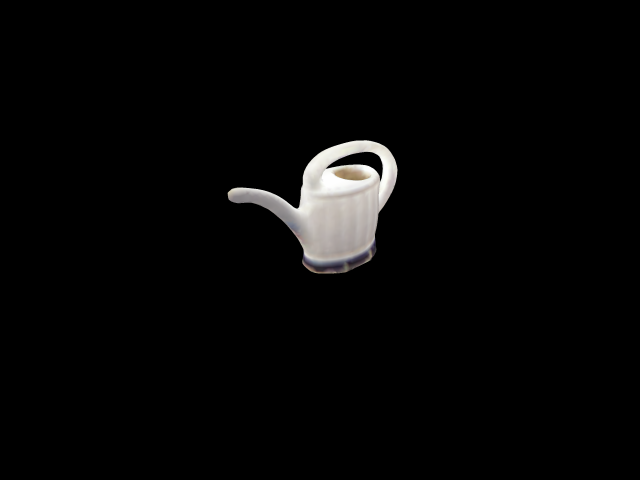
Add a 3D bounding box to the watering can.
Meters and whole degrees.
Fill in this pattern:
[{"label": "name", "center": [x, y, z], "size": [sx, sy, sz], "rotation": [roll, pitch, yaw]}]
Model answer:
[{"label": "watering can", "center": [0.003, -0.043, 0.850], "size": [0.351, 0.220, 0.105], "rotation": [-22, 35, -35]}]
